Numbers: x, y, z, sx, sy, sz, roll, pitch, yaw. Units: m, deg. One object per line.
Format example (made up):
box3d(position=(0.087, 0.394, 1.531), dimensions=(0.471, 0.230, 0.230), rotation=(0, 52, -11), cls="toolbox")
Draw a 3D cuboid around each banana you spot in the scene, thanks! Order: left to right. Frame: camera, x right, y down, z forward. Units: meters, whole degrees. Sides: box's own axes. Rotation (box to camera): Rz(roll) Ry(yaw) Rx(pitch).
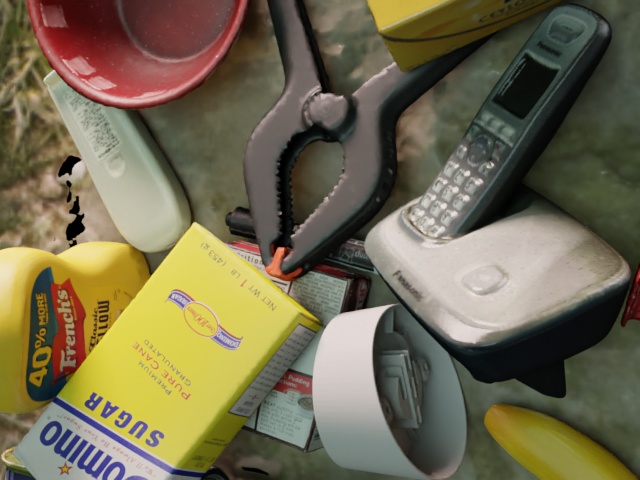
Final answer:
box3d(position=(0.165, 0.169, 0.589), dimensions=(0.070, 0.037, 0.198), rotation=(-31, 81, 19), cls="banana")

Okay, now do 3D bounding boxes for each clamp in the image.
box3d(position=(0.002, -0.080, 0.634), dimensions=(0.165, 0.036, 0.210), rotation=(25, 89, 22), cls="clamp")

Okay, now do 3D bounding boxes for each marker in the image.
box3d(position=(-0.004, 0.001, 0.662), dimensions=(0.121, 0.020, 0.020), rotation=(15, 97, 21), cls="marker")

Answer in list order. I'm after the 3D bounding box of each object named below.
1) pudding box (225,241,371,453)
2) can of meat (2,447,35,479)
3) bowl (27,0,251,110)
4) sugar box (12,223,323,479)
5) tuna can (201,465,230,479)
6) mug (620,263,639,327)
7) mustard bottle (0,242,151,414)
box3d(position=(-0.027, 0.064, 0.663), dimensions=(0.090, 0.039, 0.113), rotation=(16, 95, 23), cls="pudding box")
box3d(position=(-0.164, 0.188, 0.714), dimensions=(0.102, 0.057, 0.084), rotation=(8, 97, 22), cls="can of meat")
box3d(position=(-0.104, -0.161, 0.676), dimensions=(0.162, 0.055, 0.162), rotation=(1, 92, 22), cls="bowl")
box3d(position=(-0.090, 0.087, 0.622), dimensions=(0.093, 0.048, 0.176), rotation=(38, 88, 25), cls="sugar box")
box3d(position=(-0.082, 0.183, 0.664), dimensions=(0.034, 0.086, 0.086), rotation=(-3, 91, 20), cls="tuna can")
box3d(position=(0.205, 0.022, 0.547), dimensions=(0.081, 0.093, 0.117), rotation=(18, 129, 16), cls="mug")
box3d(position=(-0.170, 0.052, 0.638), dimensions=(0.058, 0.191, 0.096), rotation=(7, 95, 21), cls="mustard bottle")
